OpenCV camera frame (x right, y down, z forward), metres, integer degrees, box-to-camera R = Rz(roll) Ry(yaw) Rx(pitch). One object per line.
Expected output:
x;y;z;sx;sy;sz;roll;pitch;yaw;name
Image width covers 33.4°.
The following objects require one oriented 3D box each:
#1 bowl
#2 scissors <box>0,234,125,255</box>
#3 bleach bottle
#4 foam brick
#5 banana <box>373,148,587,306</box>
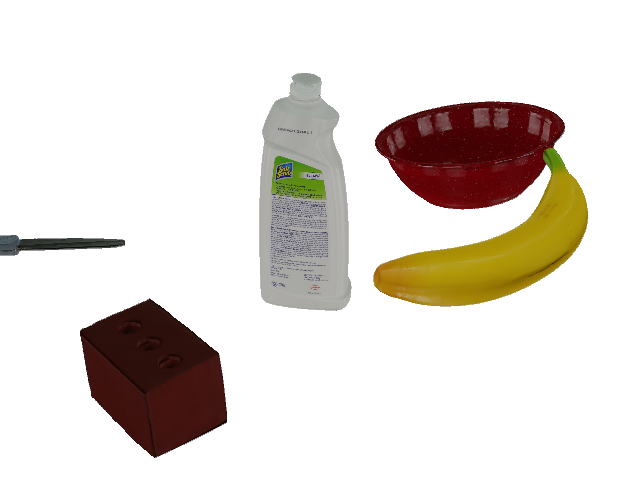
0.131;-0.070;0.924;0.162;0.055;0.162;-8;24;3;bowl
-0.270;0.011;0.870;0.202;0.016;0.096;5;24;6;scissors
-0.012;-0.050;1.108;0.102;0.251;0.068;4;29;2;bleach bottle
-0.100;0.081;0.637;0.052;0.051;0.078;-24;38;-33;foam brick
0.120;0.003;0.695;0.070;0.037;0.197;35;47;28;banana
